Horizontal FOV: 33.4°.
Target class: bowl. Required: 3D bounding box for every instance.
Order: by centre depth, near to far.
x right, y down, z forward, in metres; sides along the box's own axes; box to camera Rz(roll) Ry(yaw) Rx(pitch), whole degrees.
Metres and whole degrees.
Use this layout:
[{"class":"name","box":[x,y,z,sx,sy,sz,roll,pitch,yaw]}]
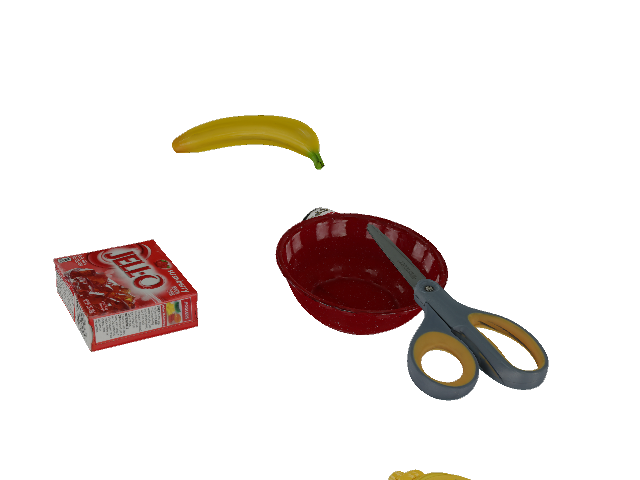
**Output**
[{"class":"bowl","box":[0.036,0.040,1.004,0.162,0.055,0.162,6,33,-4]}]

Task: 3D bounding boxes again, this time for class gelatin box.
[{"class":"gelatin box","box":[-0.131,0.034,0.710,0.073,0.030,0.089,-12,29,-24]}]

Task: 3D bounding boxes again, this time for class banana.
[{"class":"banana","box":[-0.084,-0.128,1.319,0.198,0.037,0.069,6,40,16]}]

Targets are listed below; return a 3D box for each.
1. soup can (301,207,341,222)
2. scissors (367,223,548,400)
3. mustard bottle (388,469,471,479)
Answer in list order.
[{"class":"soup can","box":[0.030,0.008,1.208,0.102,0.068,0.068,23,14,38]},{"class":"scissors","box":[0.064,0.047,0.721,0.096,0.016,0.202,-23,40,-31]},{"class":"mustard bottle","box":[0.121,0.248,0.910,0.096,0.058,0.192,-18,27,-29]}]
